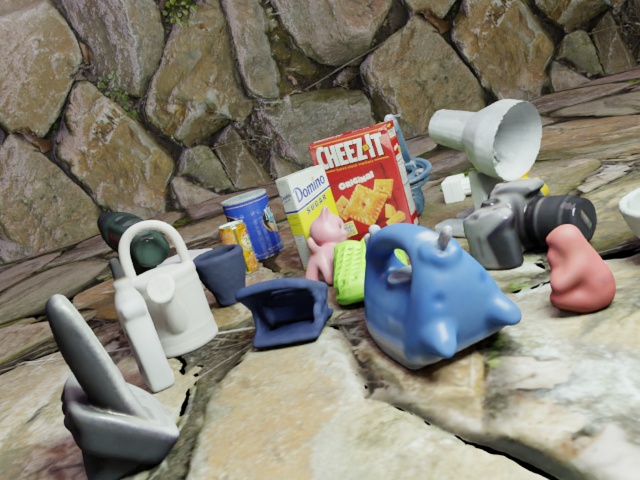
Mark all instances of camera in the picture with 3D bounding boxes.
[{"bbox_3d":[0.289,-0.029,0.784,0.143,0.101,0.136,-25,15,-33],"label":"camera"}]

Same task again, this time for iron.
[{"bbox_3d":[0.097,0.041,0.642,0.119,0.141,0.257,-21,13,-18],"label":"iron"}]

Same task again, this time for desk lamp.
[{"bbox_3d":[0.261,-0.115,0.931,0.118,0.214,0.202,-24,15,-29],"label":"desk lamp"}]

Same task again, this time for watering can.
[{"bbox_3d":[-0.223,0.065,0.832,0.101,0.194,0.172,-25,15,-33],"label":"watering can"}]

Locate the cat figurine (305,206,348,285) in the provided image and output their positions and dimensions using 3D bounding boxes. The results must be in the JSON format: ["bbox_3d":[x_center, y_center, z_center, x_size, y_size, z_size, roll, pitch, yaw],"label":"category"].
[{"bbox_3d":[0.009,0.003,0.969,0.067,0.118,0.128,-11,14,26],"label":"cat figurine"}]

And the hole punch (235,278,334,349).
[{"bbox_3d":[-0.047,0.083,0.764,0.108,0.091,0.101,-13,13,18],"label":"hole punch"}]

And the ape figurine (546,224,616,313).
[{"bbox_3d":[0.262,0.027,0.598,0.078,0.092,0.076,-26,16,-35],"label":"ape figurine"}]

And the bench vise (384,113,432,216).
[{"bbox_3d":[0.167,-0.167,1.258,0.121,0.220,0.207,-19,13,-7],"label":"bench vise"}]

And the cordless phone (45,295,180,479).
[{"bbox_3d":[-0.220,0.130,0.570,0.094,0.185,0.147,-24,14,-27],"label":"cordless phone"}]

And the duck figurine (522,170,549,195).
[{"bbox_3d":[0.379,-0.118,1.078,0.077,0.086,0.104,-19,13,-11],"label":"duck figurine"}]

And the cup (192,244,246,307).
[{"bbox_3d":[-0.172,0.064,0.996,0.092,0.095,0.117,-25,15,-30],"label":"cup"}]

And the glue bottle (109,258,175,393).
[{"bbox_3d":[-0.232,0.104,0.726,0.037,0.173,0.078,-23,14,-24],"label":"glue bottle"}]

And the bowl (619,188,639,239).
[{"bbox_3d":[0.426,-0.021,0.631,0.167,0.075,0.167,-16,13,4],"label":"bowl"}]

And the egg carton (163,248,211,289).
[{"bbox_3d":[-0.271,0.065,1.179,0.149,0.069,0.107,-5,17,43],"label":"egg carton"}]

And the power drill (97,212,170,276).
[{"bbox_3d":[-0.301,0.051,0.960,0.076,0.208,0.228,-25,15,-32],"label":"power drill"}]
